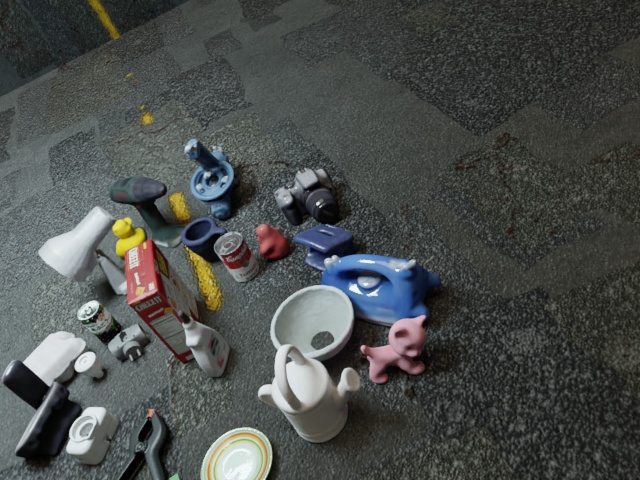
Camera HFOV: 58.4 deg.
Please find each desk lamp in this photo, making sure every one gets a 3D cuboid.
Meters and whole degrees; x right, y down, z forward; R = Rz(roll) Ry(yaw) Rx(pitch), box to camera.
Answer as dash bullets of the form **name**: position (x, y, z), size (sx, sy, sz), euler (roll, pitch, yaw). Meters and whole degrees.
- **desk lamp**: position (-0.525, 0.034, 1.374), size (0.203, 0.214, 0.117), euler (-39, 44, -15)

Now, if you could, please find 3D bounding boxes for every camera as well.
- **camera**: position (-0.024, -0.097, 1.353), size (0.143, 0.101, 0.136), euler (-29, 42, -4)

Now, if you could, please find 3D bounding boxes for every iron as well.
- **iron**: position (0.090, 0.074, 1.098), size (0.257, 0.142, 0.119), euler (5, 50, 29)

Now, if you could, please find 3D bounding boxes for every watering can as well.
- **watering can**: position (-0.020, 0.243, 0.943), size (0.173, 0.194, 0.100), euler (-24, 42, 1)

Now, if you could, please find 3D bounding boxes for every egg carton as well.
- **egg carton**: position (-0.592, 0.276, 1.273), size (0.107, 0.070, 0.150), euler (15, 55, 35)

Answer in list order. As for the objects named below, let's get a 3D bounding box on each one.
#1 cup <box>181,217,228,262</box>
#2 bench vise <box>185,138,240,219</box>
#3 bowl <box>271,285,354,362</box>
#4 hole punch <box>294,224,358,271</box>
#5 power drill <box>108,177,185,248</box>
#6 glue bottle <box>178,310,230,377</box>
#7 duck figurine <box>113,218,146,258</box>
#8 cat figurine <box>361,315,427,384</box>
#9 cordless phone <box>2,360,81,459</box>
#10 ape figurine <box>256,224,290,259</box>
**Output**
- **cup**: position (-0.258, 0.005, 1.366), size (0.117, 0.095, 0.092), euler (-4, 46, 22)
- **bench vise**: position (-0.293, -0.187, 1.481), size (0.121, 0.220, 0.207), euler (-27, 42, -1)
- **bowl**: position (-0.006, 0.173, 1.095), size (0.167, 0.075, 0.167), euler (-13, 44, 13)
- **hole punch**: position (0.011, 0.004, 1.243), size (0.108, 0.091, 0.101), euler (19, 58, 38)
- **power drill**: position (-0.422, -0.078, 1.442), size (0.228, 0.209, 0.076), euler (12, 54, 34)
- **glue bottle**: position (-0.230, 0.192, 1.109), size (0.037, 0.173, 0.078), euler (-10, 44, 16)
- **duck figurine**: position (-0.514, -0.011, 1.510), size (0.077, 0.086, 0.104), euler (-5, 46, 21)
- **cat figurine**: position (0.132, 0.182, 0.989), size (0.127, 0.118, 0.067), euler (-18, 43, 8)
- **cordless phone**: position (-0.576, 0.332, 1.124), size (0.094, 0.185, 0.147), euler (-6, 46, 20)
- **ape figurine**: position (-0.115, -0.002, 1.308), size (0.075, 0.092, 0.078), euler (15, 56, 35)
